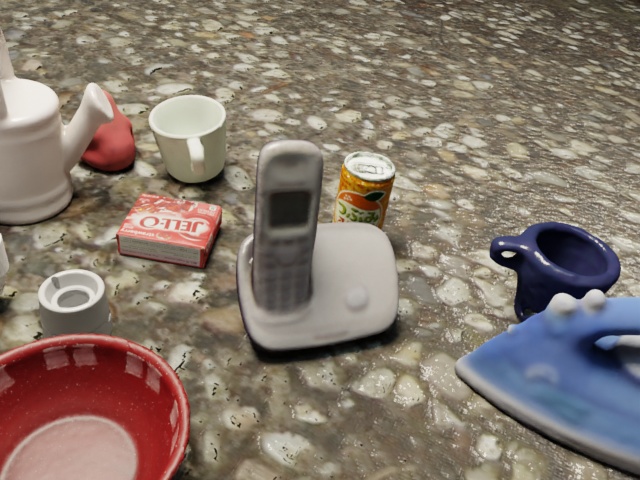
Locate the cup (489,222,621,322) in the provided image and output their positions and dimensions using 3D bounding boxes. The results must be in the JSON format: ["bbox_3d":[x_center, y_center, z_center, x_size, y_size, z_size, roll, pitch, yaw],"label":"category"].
[{"bbox_3d":[0.213,0.042,0.555,0.117,0.095,0.091,11,38,0],"label":"cup"}]

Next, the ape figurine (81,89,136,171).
[{"bbox_3d":[-0.251,-0.132,0.665,0.078,0.092,0.076,-23,49,-35],"label":"ape figurine"}]

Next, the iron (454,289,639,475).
[{"bbox_3d":[0.253,0.097,0.459,0.258,0.141,0.119,14,39,5],"label":"iron"}]

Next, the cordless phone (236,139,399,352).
[{"bbox_3d":[0.004,0.002,0.483,0.148,0.185,0.094,-7,42,-21],"label":"cordless phone"}]

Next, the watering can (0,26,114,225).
[{"bbox_3d":[-0.298,-0.122,0.560,0.173,0.194,0.100,-21,48,-33],"label":"watering can"}]
